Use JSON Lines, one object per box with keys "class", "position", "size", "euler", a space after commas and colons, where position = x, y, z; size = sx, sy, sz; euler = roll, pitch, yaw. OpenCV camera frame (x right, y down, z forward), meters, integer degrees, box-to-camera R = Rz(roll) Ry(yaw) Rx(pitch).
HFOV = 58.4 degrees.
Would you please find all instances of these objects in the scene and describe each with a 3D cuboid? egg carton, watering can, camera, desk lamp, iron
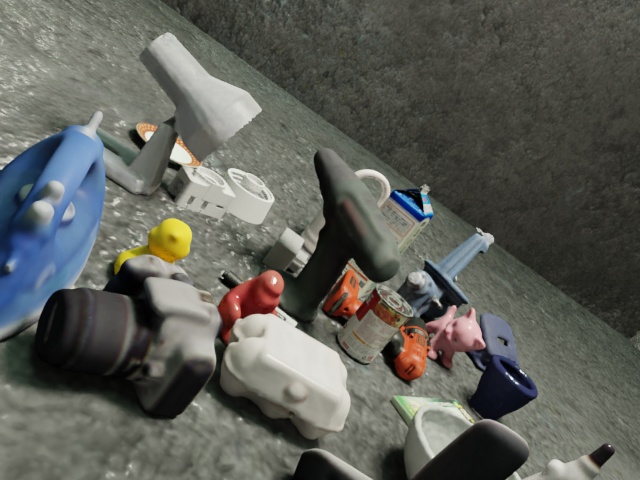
{"class": "egg carton", "position": [-0.036, 0.146, 0.618], "size": [0.150, 0.069, 0.107], "euler": [33, 18, -14]}
{"class": "watering can", "position": [0.053, -0.055, 1.100], "size": [0.101, 0.194, 0.172], "euler": [23, 22, -39]}
{"class": "camera", "position": [-0.167, 0.067, 0.505], "size": [0.137, 0.100, 0.142], "euler": [21, 23, -42]}
{"class": "desk lamp", "position": [-0.218, -0.170, 0.824], "size": [0.203, 0.213, 0.118], "euler": [34, 17, -11]}
{"class": "iron", "position": [-0.249, -0.028, 0.519], "size": [0.119, 0.141, 0.258], "euler": [29, 19, -25]}

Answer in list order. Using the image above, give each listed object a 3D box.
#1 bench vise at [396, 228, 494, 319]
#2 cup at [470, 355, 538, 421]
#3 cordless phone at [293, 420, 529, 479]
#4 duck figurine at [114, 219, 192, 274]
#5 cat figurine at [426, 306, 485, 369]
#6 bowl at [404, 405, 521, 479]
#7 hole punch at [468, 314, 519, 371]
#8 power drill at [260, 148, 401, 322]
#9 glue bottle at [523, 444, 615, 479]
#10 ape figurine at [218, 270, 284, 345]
{"class": "bench vise", "position": [0.251, 0.074, 1.117], "size": [0.121, 0.219, 0.208], "euler": [42, 17, 13]}
{"class": "cup", "position": [0.301, 0.253, 0.967], "size": [0.091, 0.095, 0.118], "euler": [41, 17, 10]}
{"class": "cordless phone", "position": [0.074, 0.201, 0.495], "size": [0.148, 0.185, 0.094], "euler": [35, 17, -9]}
{"class": "duck figurine", "position": [-0.177, 0.018, 0.640], "size": [0.078, 0.086, 0.104], "euler": [31, 18, -19]}
{"class": "cat figurine", "position": [0.245, 0.167, 1.039], "size": [0.067, 0.117, 0.127], "euler": [32, 18, -16]}
{"class": "bowl", "position": [0.153, 0.275, 0.651], "size": [0.168, 0.074, 0.167], "euler": [34, 17, -12]}
{"class": "hole punch", "position": [0.362, 0.219, 1.182], "size": [0.109, 0.091, 0.101], "euler": [26, 21, -34]}
{"class": "power drill", "position": [0.008, 0.003, 0.836], "size": [0.076, 0.208, 0.229], "euler": [15, 27, -51]}
{"class": "glue bottle", "position": [0.278, 0.297, 0.672], "size": [0.078, 0.173, 0.037], "euler": [45, 19, 25]}
{"class": "ape figurine", "position": [-0.078, 0.075, 0.679], "size": [0.078, 0.092, 0.076], "euler": [27, 20, -30]}
